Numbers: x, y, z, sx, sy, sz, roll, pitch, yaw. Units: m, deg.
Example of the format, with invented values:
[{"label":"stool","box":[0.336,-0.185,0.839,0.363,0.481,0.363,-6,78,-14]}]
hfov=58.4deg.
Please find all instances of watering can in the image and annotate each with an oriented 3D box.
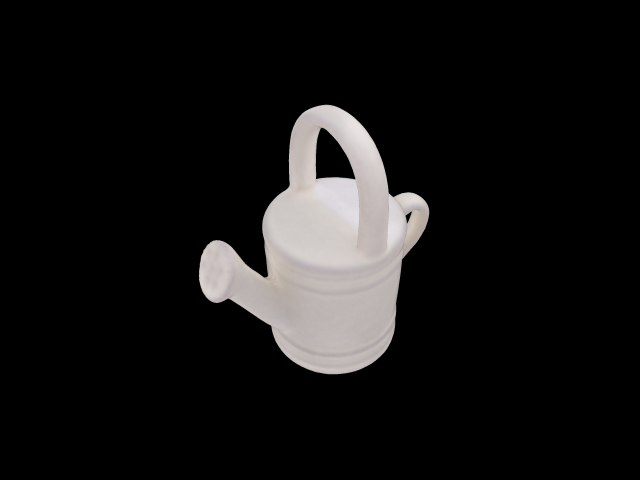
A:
[{"label":"watering can","box":[0.005,0.003,0.399,0.100,0.194,0.173,26,49,26]}]
